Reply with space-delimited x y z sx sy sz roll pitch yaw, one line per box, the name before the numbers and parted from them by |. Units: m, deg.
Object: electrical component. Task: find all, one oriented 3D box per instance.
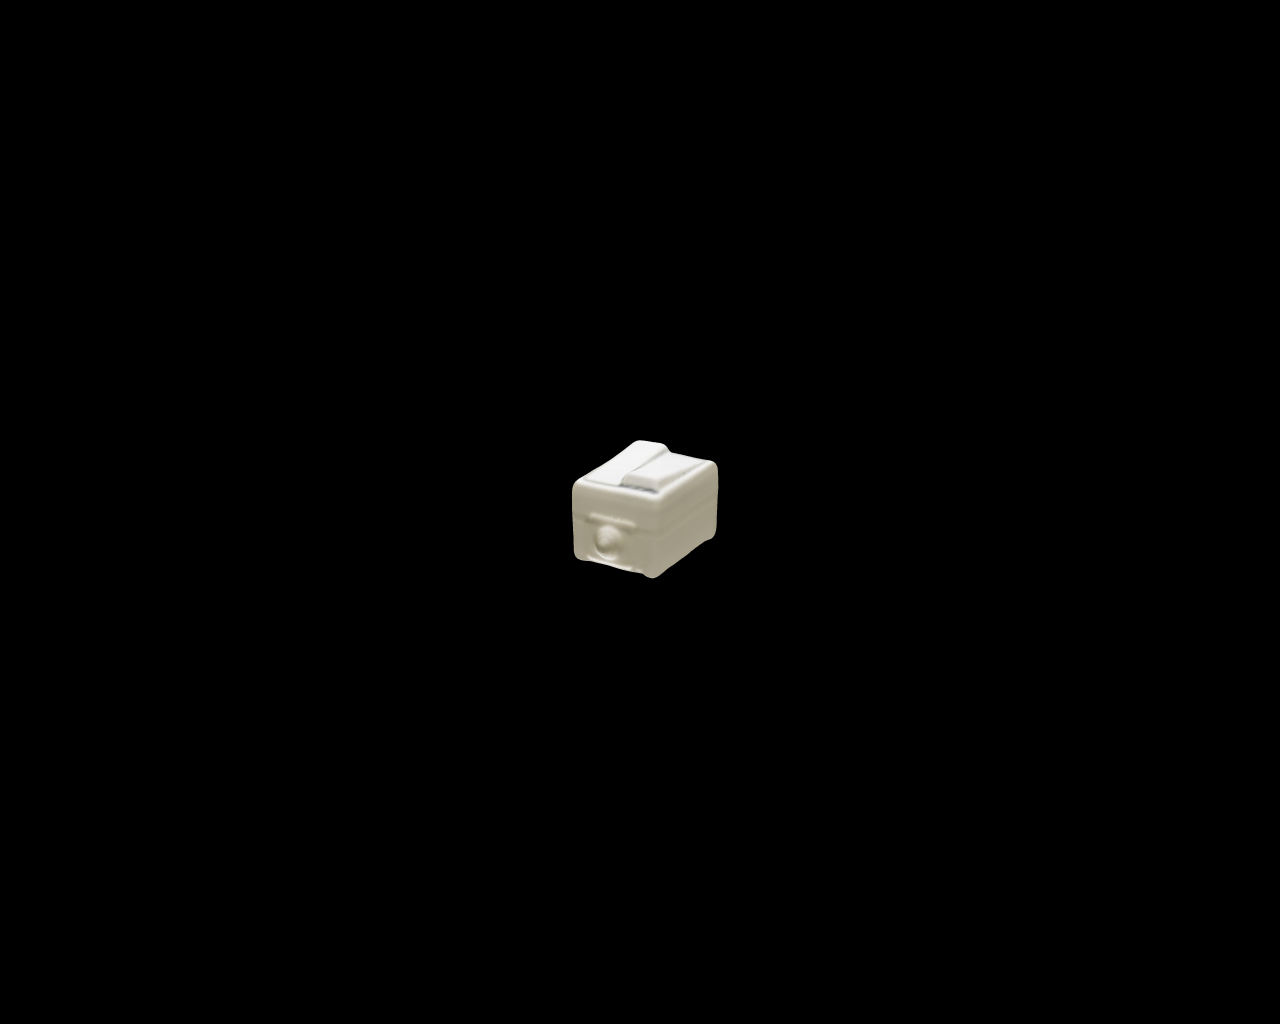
electrical component | 0.001 -0.003 0.650 0.062 0.061 0.096 13 26 29
